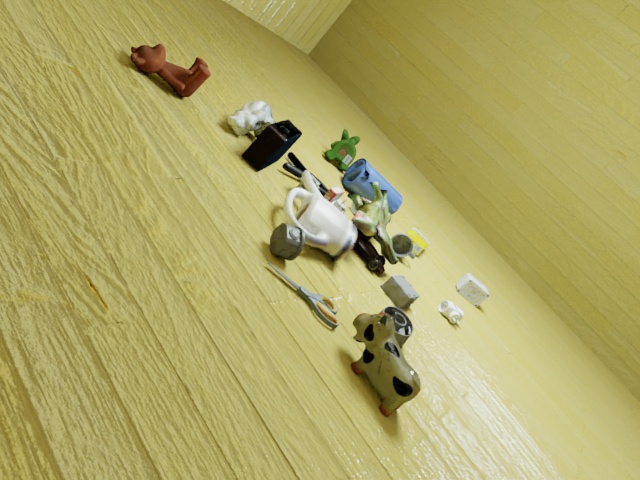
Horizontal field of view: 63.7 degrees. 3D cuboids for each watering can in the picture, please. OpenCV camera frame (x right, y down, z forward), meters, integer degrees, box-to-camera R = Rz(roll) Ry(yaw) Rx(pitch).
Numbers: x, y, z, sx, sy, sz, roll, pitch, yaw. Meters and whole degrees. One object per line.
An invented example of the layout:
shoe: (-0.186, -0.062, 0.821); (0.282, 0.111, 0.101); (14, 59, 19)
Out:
watering can: (0.004, -0.071, 1.408); (0.223, 0.102, 0.355); (39, 26, -13)

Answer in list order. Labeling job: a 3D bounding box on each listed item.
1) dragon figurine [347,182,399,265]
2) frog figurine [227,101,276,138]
dragon figurine: (0.186, -0.033, 1.599); (0.406, 0.121, 0.247); (31, 42, -59)
frog figurine: (-0.227, -0.382, 1.606); (0.138, 0.122, 0.159); (17, 8, 42)
